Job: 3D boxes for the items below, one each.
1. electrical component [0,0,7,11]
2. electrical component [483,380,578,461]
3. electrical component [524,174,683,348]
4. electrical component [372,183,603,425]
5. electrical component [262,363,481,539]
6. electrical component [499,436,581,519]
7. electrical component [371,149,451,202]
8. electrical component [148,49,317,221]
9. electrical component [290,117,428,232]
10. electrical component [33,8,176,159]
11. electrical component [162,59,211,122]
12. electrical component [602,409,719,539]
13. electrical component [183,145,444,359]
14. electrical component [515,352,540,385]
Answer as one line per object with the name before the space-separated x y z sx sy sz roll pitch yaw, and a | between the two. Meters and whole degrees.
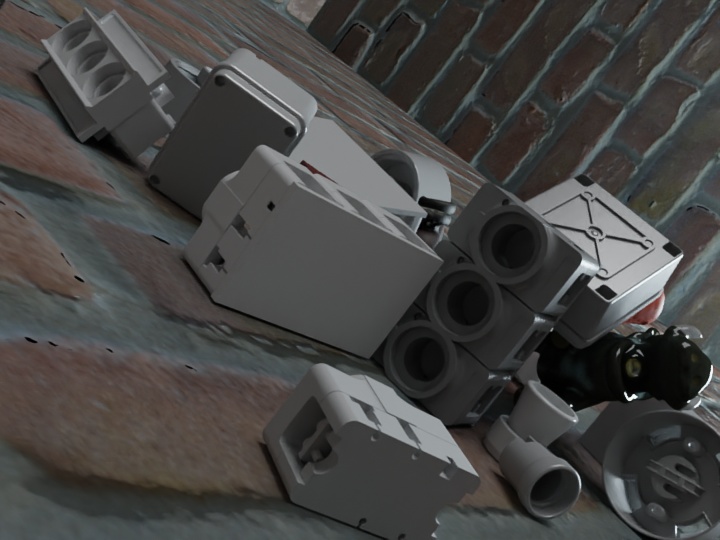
electrical component | -0.275 -0.189 0.686 0.064 0.099 0.099 46 13 13
electrical component | 0.120 0.113 0.762 0.045 0.055 0.045 35 12 -8
electrical component | 0.169 -0.009 0.821 0.109 0.056 0.109 -27 59 -38
electrical component | 0.084 0.025 0.759 0.089 0.150 0.062 42 13 24
electrical component | 0.004 0.089 0.523 0.089 0.050 0.055 29 14 -33
electrical component | 0.117 0.135 0.707 0.040 0.040 0.046 31 7 -27
electrical component | 0.035 -0.076 1.139 0.060 0.108 0.108 16 23 -45
electrical component | -0.093 -0.092 0.781 0.078 0.113 0.057 35 28 -8
electrical component | -0.039 -0.073 0.934 0.105 0.060 0.186 6 28 -34
electrical component | -0.189 -0.139 0.811 0.121 0.079 0.063 49 -6 45
electrical component | -0.146 -0.156 1.013 0.108 0.060 0.108 35 12 -8
electrical component | 0.247 0.164 0.840 0.064 0.099 0.099 33 10 -48
electrical component | -0.030 -0.010 0.712 0.150 0.089 0.061 25 17 -46
electrical component | 0.176 0.081 1.011 0.040 0.078 0.040 49 12 -14
